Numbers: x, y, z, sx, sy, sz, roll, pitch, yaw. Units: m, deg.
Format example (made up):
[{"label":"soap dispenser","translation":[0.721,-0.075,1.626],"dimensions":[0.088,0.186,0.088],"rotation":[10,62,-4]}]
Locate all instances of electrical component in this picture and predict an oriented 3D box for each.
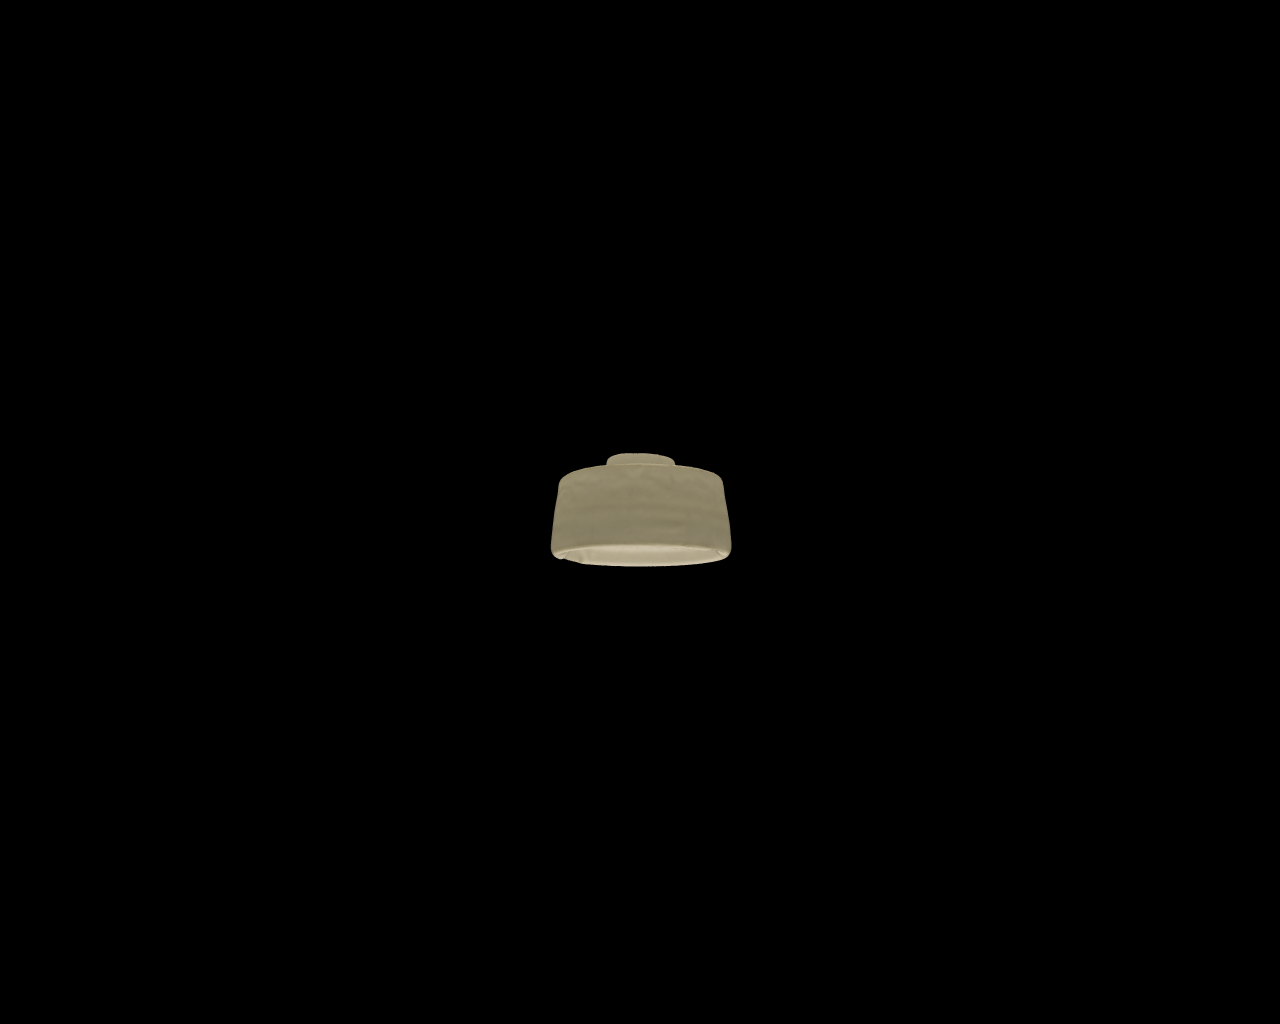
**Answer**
[{"label":"electrical component","translation":[0.001,-0.003,0.650],"dimensions":[0.108,0.060,0.108],"rotation":[0,-9,0]}]
